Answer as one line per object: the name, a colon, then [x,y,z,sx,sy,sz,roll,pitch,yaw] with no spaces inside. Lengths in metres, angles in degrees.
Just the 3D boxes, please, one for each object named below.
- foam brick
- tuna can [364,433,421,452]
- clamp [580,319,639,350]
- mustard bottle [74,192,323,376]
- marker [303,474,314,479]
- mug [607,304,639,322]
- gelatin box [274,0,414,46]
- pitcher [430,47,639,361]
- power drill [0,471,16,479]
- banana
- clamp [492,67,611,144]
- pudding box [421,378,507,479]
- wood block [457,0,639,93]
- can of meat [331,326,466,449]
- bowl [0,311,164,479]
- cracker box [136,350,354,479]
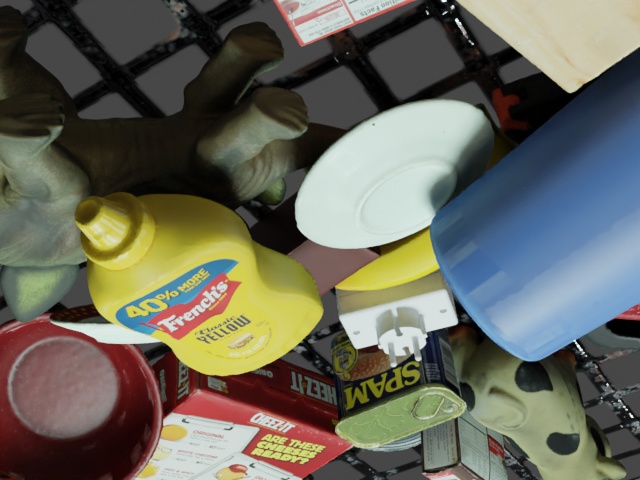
foam brick: [-0.005,0.001,0.747,0.053,0.051,0.078,31,128,-34]
tuna can: [0.065,0.152,0.948,0.086,0.034,0.086,-3,140,-3]
clamp: [0.216,0.036,0.821,0.171,0.039,0.120,17,139,-17]
mustard bottle: [-0.078,0.021,0.620,0.096,0.058,0.191,-26,148,14]
marker: [-0.050,0.264,1.078,0.020,0.020,0.121,29,129,-34]
mug: [0.222,0.008,0.722,0.081,0.093,0.117,7,147,-31]
gelatin box: [0.004,-0.156,0.577,0.073,0.030,0.089,-21,138,15]
pitcher: [0.193,-0.030,0.609,0.243,0.149,0.144,-38,165,20]
power drill: [-0.290,0.119,0.733,0.057,0.187,0.184,-42,176,-9]
banana: [0.083,-0.017,0.752,0.069,0.037,0.198,31,129,-9]
clamp: [0.214,-0.085,0.681,0.209,0.036,0.165,6,138,-20]
pudding box: [0.120,0.159,0.902,0.039,0.113,0.090,-23,137,27]
wood block: [0.086,-0.174,0.519,0.205,0.091,0.090,29,130,-35]
can of meat: [0.059,0.107,0.853,0.102,0.084,0.057,-26,138,24]
bowl: [-0.202,0.126,0.833,0.162,0.055,0.162,-1,103,-6]
cracker box: [-0.102,0.175,0.927,0.164,0.072,0.214,25,130,-33]
